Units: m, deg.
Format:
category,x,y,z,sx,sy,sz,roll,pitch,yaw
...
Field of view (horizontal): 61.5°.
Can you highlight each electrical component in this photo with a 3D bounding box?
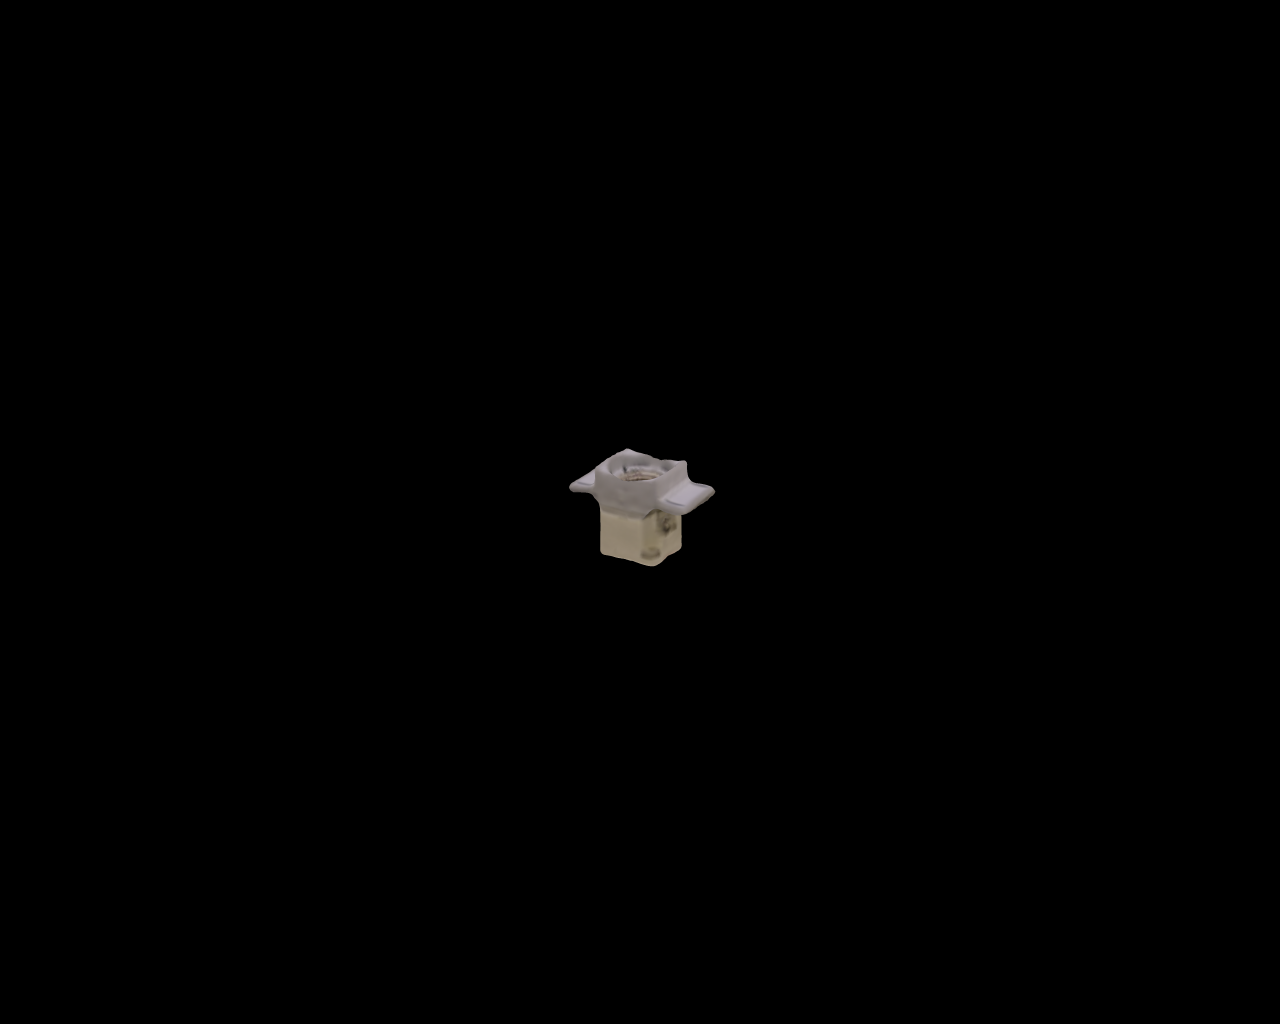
category,x,y,z,sx,sy,sz,roll,pitch,yaw
electrical component,0.001,-0.003,0.650,0.081,0.063,0.042,14,27,29
